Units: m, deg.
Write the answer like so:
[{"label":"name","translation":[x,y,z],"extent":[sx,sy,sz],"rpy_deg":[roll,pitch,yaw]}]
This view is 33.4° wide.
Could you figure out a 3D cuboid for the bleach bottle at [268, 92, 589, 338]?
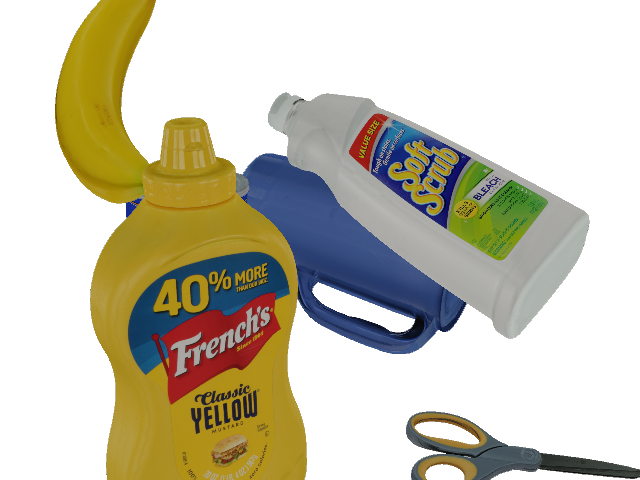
[{"label":"bleach bottle","translation":[0.060,-0.036,0.771],"extent":[0.251,0.102,0.068],"rpy_deg":[32,-30,24]}]

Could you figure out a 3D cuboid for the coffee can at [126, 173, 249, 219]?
[{"label":"coffee can","translation":[-0.113,0.016,0.902],"extent":[0.103,0.140,0.103],"rpy_deg":[2,18,-1]}]

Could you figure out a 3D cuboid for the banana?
[{"label":"banana","translation":[-0.121,-0.087,0.627],"extent":[0.069,0.198,0.037],"rpy_deg":[-8,-39,-9]}]

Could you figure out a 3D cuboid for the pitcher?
[{"label":"pitcher","translation":[0.032,0.002,1.053],"extent":[0.243,0.145,0.149],"rpy_deg":[17,23,20]}]

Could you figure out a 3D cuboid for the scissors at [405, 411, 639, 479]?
[{"label":"scissors","translation":[0.164,0.197,0.901],"extent":[0.202,0.016,0.096],"rpy_deg":[16,41,15]}]

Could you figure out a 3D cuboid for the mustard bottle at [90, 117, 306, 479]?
[{"label":"mustard bottle","translation":[-0.056,0.038,0.492],"extent":[0.096,0.192,0.058],"rpy_deg":[-12,22,-26]}]
